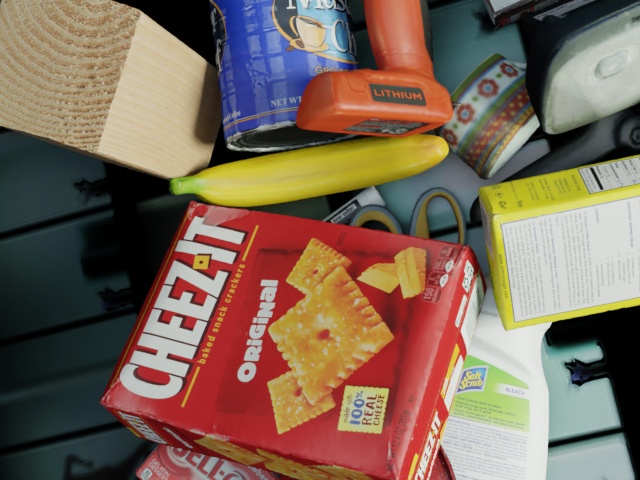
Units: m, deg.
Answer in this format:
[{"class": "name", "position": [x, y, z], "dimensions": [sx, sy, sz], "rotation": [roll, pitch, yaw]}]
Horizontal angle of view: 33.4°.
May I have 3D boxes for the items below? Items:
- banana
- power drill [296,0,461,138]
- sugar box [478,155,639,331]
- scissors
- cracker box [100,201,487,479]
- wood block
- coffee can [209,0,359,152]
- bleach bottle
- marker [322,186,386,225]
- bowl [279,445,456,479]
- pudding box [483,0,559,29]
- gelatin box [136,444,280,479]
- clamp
[{"class": "banana", "position": [-0.006, -0.048, 0.772], "dimensions": [0.198, 0.069, 0.037], "rotation": [-10, 101, 7]}, {"class": "power drill", "position": [0.020, -0.166, 0.697], "dimensions": [0.184, 0.057, 0.187], "rotation": [2, 83, -31]}, {"class": "sugar box", "position": [0.195, -0.005, 0.678], "dimensions": [0.176, 0.048, 0.093], "rotation": [-12, 124, 2]}, {"class": "scissors", "position": [0.058, 0.059, 0.773], "dimensions": [0.096, 0.016, 0.202], "rotation": [9, 90, -4]}, {"class": "cracker box", "position": [-0.016, 0.069, 0.706], "dimensions": [0.214, 0.072, 0.164], "rotation": [10, 63, 24]}, {"class": "wood block", "position": [-0.139, -0.099, 0.729], "dimensions": [0.090, 0.206, 0.091], "rotation": [17, 90, 11]}, {"class": "coffee can", "position": [-0.025, -0.141, 0.762], "dimensions": [0.103, 0.102, 0.140], "rotation": [-8, 86, 10]}, {"class": "bleach bottle", "position": [0.119, 0.133, 0.742], "dimensions": [0.102, 0.068, 0.251], "rotation": [13, 86, -2]}, {"class": "marker", "position": [-0.005, 0.001, 0.794], "dimensions": [0.121, 0.020, 0.020], "rotation": [-35, 82, 8]}, {"class": "bowl", "position": [0.016, 0.188, 0.720], "dimensions": [0.162, 0.055, 0.162], "rotation": [-17, 65, 42]}, {"class": "pudding box", "position": [0.145, -0.222, 0.765], "dimensions": [0.090, 0.039, 0.113], "rotation": [-23, 81, 12]}, {"class": "gelatin box", "position": [-0.081, 0.175, 0.795], "dimensions": [0.089, 0.030, 0.073], "rotation": [42, 95, 10]}, {"class": "clamp", "position": [0.207, -0.069, 0.743], "dimensions": [0.164, 0.036, 0.210], "rotation": [18, 89, 2]}]
